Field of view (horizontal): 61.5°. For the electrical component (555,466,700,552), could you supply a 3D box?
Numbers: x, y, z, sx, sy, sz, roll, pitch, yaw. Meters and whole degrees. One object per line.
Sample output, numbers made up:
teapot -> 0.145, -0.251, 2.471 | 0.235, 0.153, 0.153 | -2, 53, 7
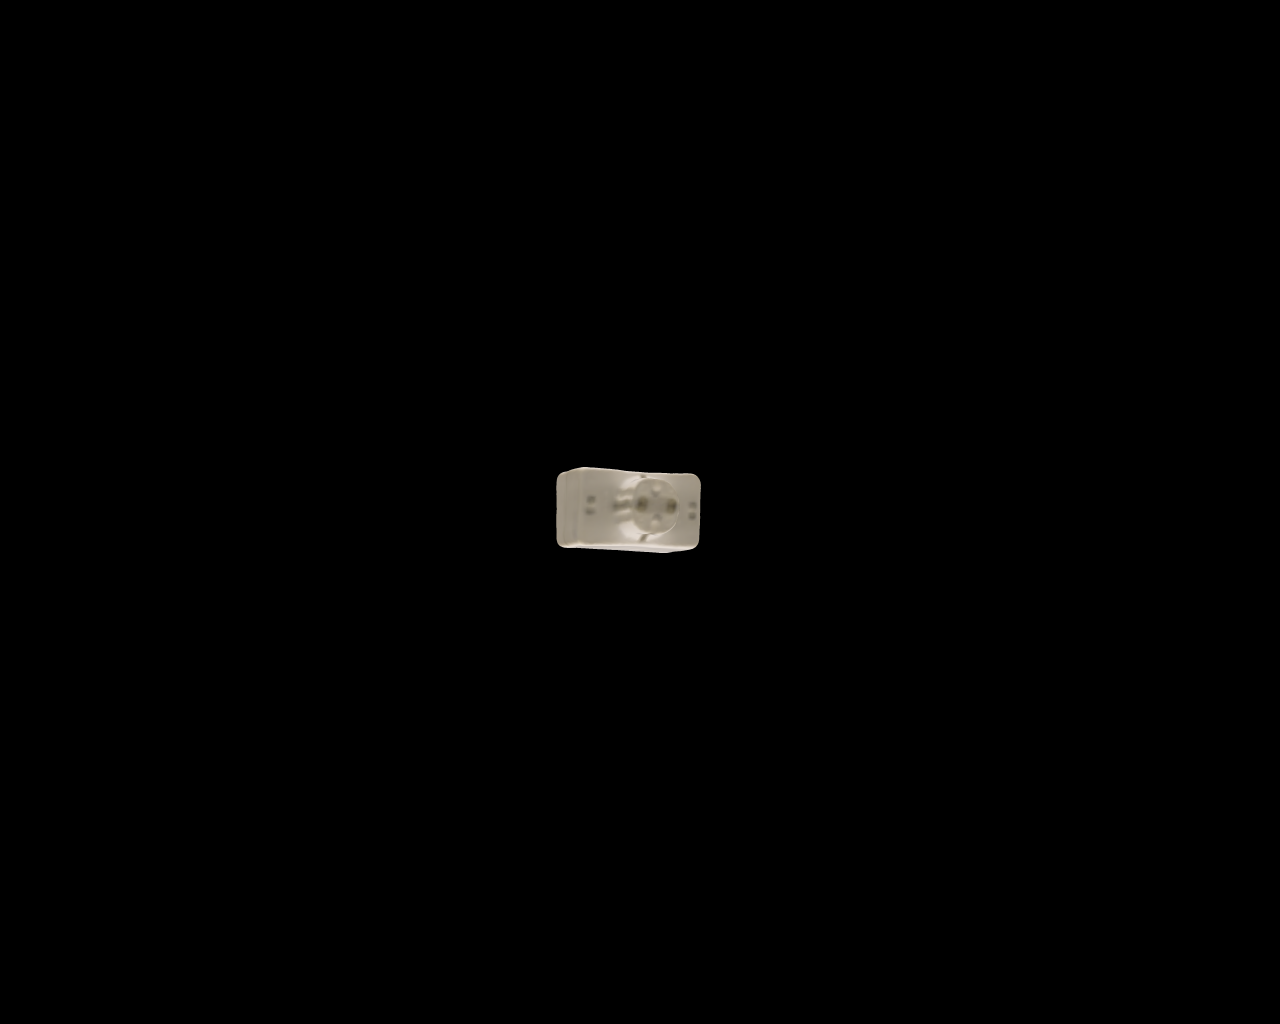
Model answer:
electrical component -> 0.001, -0.003, 0.650 | 0.083, 0.047, 0.075 | 3, -7, -26
